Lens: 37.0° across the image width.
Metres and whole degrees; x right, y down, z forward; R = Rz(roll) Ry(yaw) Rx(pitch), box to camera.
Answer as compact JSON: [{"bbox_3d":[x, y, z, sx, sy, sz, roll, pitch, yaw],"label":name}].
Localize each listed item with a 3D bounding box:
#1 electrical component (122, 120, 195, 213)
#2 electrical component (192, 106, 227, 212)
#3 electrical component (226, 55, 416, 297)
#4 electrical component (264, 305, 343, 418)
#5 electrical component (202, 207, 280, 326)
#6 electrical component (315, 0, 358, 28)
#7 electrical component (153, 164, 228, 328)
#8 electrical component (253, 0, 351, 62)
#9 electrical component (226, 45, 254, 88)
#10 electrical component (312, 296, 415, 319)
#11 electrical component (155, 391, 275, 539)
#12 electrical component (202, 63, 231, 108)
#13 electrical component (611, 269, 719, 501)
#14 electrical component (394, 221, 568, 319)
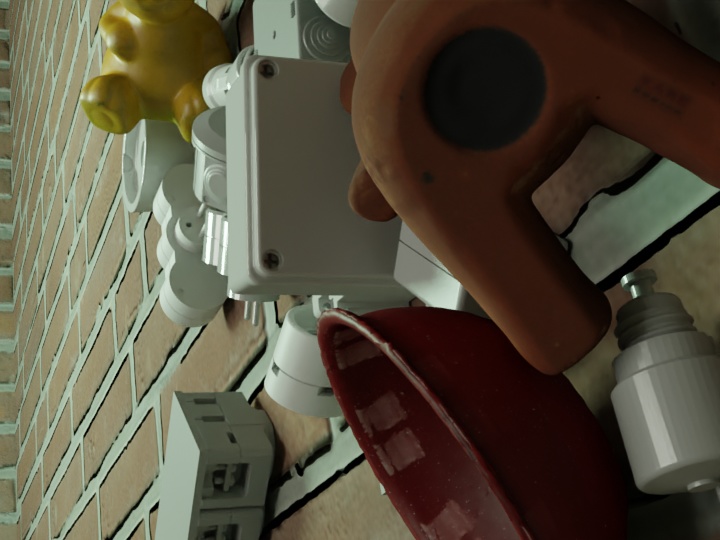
[{"bbox_3d":[-0.180,-0.105,0.994,0.108,0.060,0.108,-178,90,-67],"label":"electrical component"},{"bbox_3d":[-0.073,-0.074,0.720,0.080,0.080,0.051,-118,32,-50],"label":"electrical component"},{"bbox_3d":[-0.008,-0.043,0.528,0.056,0.109,0.108,155,115,-68],"label":"electrical component"},{"bbox_3d":[-0.024,0.052,0.628,0.055,0.055,0.047,-129,50,-57],"label":"electrical component"},{"bbox_3d":[-0.073,0.001,0.747,0.138,0.052,0.073,-154,68,-65],"label":"electrical component"},{"bbox_3d":[0.006,-0.170,0.590,0.065,0.044,0.044,-50,44,49],"label":"electrical component"},{"bbox_3d":[-0.137,-0.029,0.900,0.073,0.052,0.138,130,137,-55],"label":"electrical component"},{"bbox_3d":[-0.031,-0.143,0.664,0.100,0.048,0.099,150,120,-64],"label":"electrical component"},{"bbox_3d":[-0.067,-0.139,0.754,0.062,0.043,0.043,141,127,-59],"label":"electrical component"},{"bbox_3d":[0.000,0.000,0.591,0.064,0.042,0.081,137,131,-64],"label":"electrical component"},{"bbox_3d":[-0.109,0.177,0.807,0.089,0.062,0.150,-133,49,-59],"label":"electrical component"},{"bbox_3d":[-0.095,-0.140,0.827,0.046,0.040,0.040,3,91,61],"label":"electrical component"},{"bbox_3d":[0.102,0.037,0.350,0.040,0.040,0.078,127,139,-53],"label":"electrical component"},{"bbox_3d":[0.048,0.014,0.469,0.066,0.047,0.076,-141,56,-62],"label":"electrical component"}]
